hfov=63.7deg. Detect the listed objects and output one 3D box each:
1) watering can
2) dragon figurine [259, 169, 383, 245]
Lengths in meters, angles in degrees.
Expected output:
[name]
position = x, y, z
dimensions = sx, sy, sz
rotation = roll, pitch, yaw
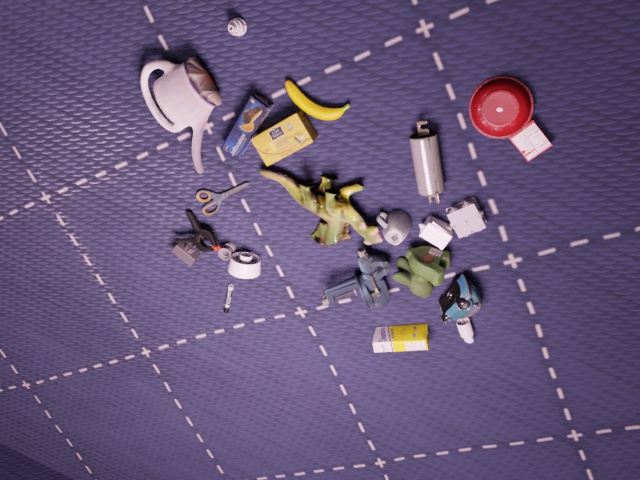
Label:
[watering can]
position = -0.381, -0.383, 1.514
dimensions = 0.222, 0.344, 0.106
rotation = -26, 15, 24
[dragon figurine]
position = 0.005, -0.079, 1.563
dimensions = 0.412, 0.237, 0.124
rotation = 16, 36, 22
